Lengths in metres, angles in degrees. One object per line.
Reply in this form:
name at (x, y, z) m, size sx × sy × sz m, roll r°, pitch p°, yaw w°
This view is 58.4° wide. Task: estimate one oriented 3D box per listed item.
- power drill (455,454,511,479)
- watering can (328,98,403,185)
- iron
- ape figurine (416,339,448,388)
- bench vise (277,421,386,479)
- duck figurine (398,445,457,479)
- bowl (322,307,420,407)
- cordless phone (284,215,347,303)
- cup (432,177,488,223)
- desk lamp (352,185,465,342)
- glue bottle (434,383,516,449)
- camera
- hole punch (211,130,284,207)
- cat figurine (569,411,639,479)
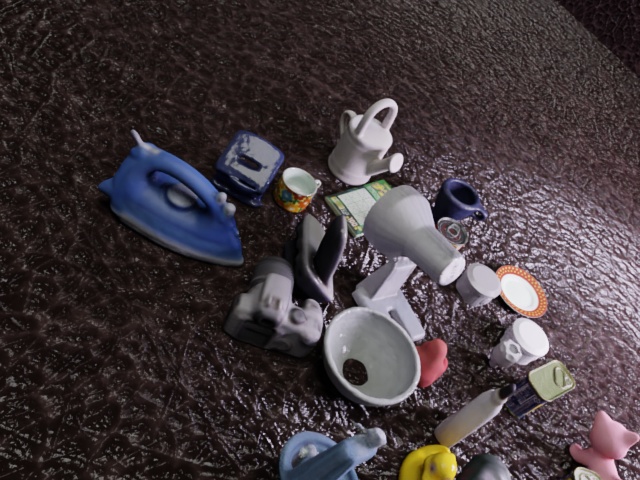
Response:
power drill at (0.139, 0.365, 0.704) m, size 0.075 × 0.208 × 0.230 m, roll 47°, pitch 46°, yaw 14°
watering can at (0.104, -0.208, 1.185) m, size 0.173 × 0.194 × 0.101 m, roll 39°, pitch 45°, yaw 6°
iron at (-0.216, -0.066, 0.922) m, size 0.258 × 0.141 × 0.119 m, roll 31°, pitch 44°, yaw -2°
ape figurine at (0.182, 0.197, 0.954) m, size 0.078 × 0.092 × 0.076 m, roll 33°, pitch 44°, yaw 0°
bench vise at (-0.015, 0.299, 0.666) m, size 0.121 × 0.219 × 0.208 m, roll 44°, pitch 45°, yaw 12°
duck figurine at (0.168, 0.335, 0.832) m, size 0.077 × 0.086 × 0.105 m, roll 43°, pitch 45°, yaw 10°
bowl at (0.070, 0.195, 0.906) m, size 0.168 × 0.074 × 0.167 m, roll 16°, pitch 47°, yaw -17°
cordless phone at (0.009, 0.003, 0.957) m, size 0.094 × 0.185 × 0.147 m, roll 11°, pitch 48°, yaw -20°
cup at (0.295, -0.066, 1.241) m, size 0.117 × 0.095 × 0.092 m, roll 38°, pitch 45°, yaw 5°
desk lamp at (0.146, 0.044, 0.979) m, size 0.118 × 0.213 × 0.203 m, roll -11°, pitch 59°, yaw -35°
glue bottle at (0.245, 0.261, 0.878) m, size 0.078 × 0.173 × 0.037 m, roll -26°, pitch 68°, yaw -41°
camera at (-0.062, 0.093, 0.901) m, size 0.143 × 0.100 × 0.137 m, roll 21°, pitch 46°, yaw -12°
hole punch at (-0.132, -0.133, 1.062) m, size 0.109 × 0.091 × 0.101 m, roll 29°, pitch 44°, yaw -4°
cat figurine at (0.486, 0.362, 0.964) m, size 0.067 × 0.117 × 0.128 m, roll 19°, pitch 46°, yaw -14°
